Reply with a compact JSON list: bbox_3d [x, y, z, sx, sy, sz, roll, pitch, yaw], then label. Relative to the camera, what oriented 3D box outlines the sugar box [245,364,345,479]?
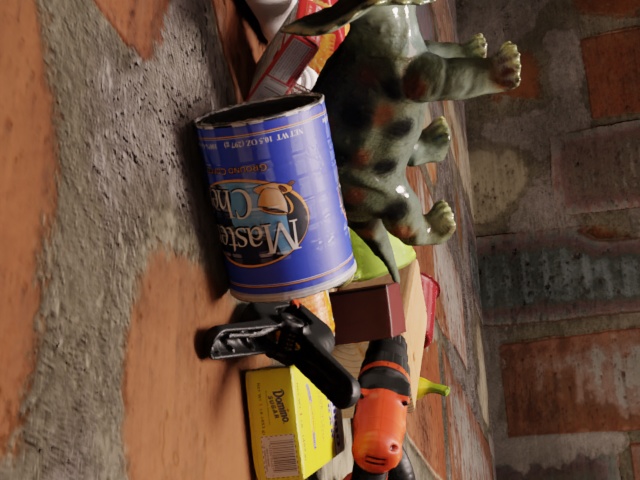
[{"bbox_3d":[-0.017,0.152,0.928,0.176,0.048,0.093,9,75,-75],"label":"sugar box"}]

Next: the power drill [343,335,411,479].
[{"bbox_3d":[0.051,0.203,1.052,0.184,0.057,0.188,-74,171,-58],"label":"power drill"}]

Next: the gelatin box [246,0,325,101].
[{"bbox_3d":[-0.030,-0.167,0.967,0.030,0.089,0.073,29,37,-16],"label":"gelatin box"}]

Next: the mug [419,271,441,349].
[{"bbox_3d":[0.108,0.103,1.435,0.117,0.093,0.081,125,-22,-53],"label":"mug"}]

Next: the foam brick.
[{"bbox_3d":[0.039,0.072,1.039,0.053,0.078,0.051,-4,84,-70],"label":"foam brick"}]

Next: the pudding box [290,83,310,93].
[{"bbox_3d":[0.003,-0.096,1.036,0.113,0.039,0.090,17,46,-46],"label":"pudding box"}]

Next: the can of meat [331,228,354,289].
[{"bbox_3d":[-0.007,0.001,1.030,0.083,0.057,0.102,-12,95,-75],"label":"can of meat"}]

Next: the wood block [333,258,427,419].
[{"bbox_3d":[0.067,0.106,1.220,0.206,0.090,0.091,-69,150,-64],"label":"wood block"}]

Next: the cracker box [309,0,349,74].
[{"bbox_3d":[-0.001,-0.270,1.169,0.164,0.072,0.213,-82,159,-50],"label":"cracker box"}]

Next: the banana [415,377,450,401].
[{"bbox_3d":[0.088,0.207,1.268,0.037,0.069,0.198,-46,170,-33],"label":"banana"}]

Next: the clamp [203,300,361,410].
[{"bbox_3d":[-0.018,0.083,0.837,0.039,0.120,0.171,-62,176,14],"label":"clamp"}]

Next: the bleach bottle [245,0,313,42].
[{"bbox_3d":[-0.048,-0.258,0.986,0.250,0.068,0.102,57,29,-67],"label":"bleach bottle"}]

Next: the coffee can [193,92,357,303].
[{"bbox_3d":[-0.034,-0.034,0.827,0.102,0.103,0.140,-59,139,-70],"label":"coffee can"}]

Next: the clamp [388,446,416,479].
[{"bbox_3d":[0.089,0.291,1.256,0.210,0.036,0.165,67,-17,-3],"label":"clamp"}]

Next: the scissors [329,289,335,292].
[{"bbox_3d":[-0.014,-0.008,1.094,0.096,0.016,0.202,-76,155,-57],"label":"scissors"}]
